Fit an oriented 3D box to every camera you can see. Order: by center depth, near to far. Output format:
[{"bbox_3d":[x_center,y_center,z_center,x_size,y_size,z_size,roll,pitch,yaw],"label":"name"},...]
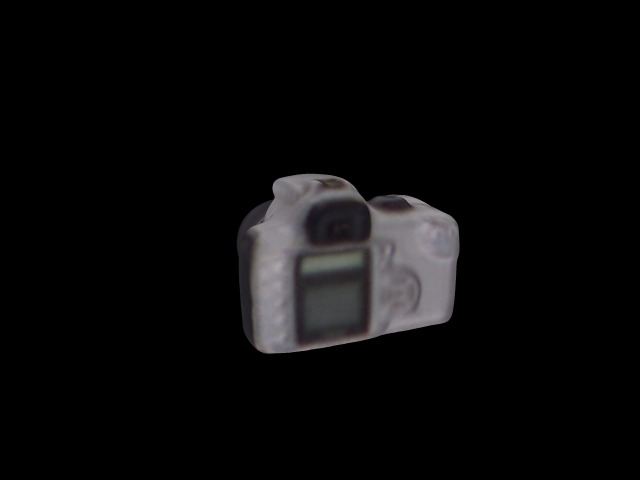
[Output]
[{"bbox_3d":[0.004,0.001,0.400,0.143,0.101,0.136,-6,15,-23],"label":"camera"}]
